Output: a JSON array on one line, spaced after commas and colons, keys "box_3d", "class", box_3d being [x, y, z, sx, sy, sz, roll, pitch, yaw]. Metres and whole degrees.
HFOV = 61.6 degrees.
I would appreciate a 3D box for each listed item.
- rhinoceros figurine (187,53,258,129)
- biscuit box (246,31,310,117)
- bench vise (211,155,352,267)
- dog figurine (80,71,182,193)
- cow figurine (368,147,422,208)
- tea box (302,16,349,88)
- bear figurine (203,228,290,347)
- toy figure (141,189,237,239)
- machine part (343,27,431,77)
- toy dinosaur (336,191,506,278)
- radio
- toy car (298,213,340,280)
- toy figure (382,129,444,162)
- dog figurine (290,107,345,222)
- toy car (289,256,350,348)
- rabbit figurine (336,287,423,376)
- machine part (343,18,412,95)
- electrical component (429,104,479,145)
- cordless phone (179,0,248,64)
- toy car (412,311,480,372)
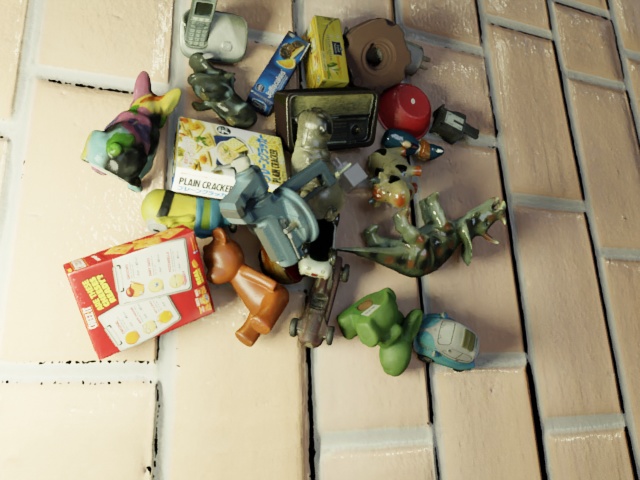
[{"box_3d": [-0.211, -0.311, 1.133, 0.190, 0.073, 0.112, 49, 63, -3], "class": "rhinoceros figurine"}, {"box_3d": [-0.095, -0.374, 1.208, 0.059, 0.063, 0.202, 30, 64, -11], "class": "biscuit box"}, {"box_3d": [-0.059, -0.081, 0.981, 0.240, 0.129, 0.223, -38, 103, -27], "class": "bench vise"}, {"box_3d": [-0.341, -0.210, 0.994, 0.108, 0.191, 0.219, 24, 81, -8], "class": "dog figurine"}, {"box_3d": [0.155, -0.138, 1.191, 0.127, 0.085, 0.195, -4, 37, -11], "class": "cow figurine"}, {"box_3d": [0.010, -0.417, 1.247, 0.068, 0.098, 0.169, -2, 76, -23], "class": "tea box"}, {"box_3d": [-0.155, 0.083, 1.001, 0.196, 0.120, 0.132, 40, 50, -8], "class": "bear figurine"}, {"box_3d": [-0.249, -0.049, 1.032, 0.180, 0.082, 0.089, 1, 60, -17], "class": "toy figure"}, {"box_3d": [0.169, -0.473, 1.344, 0.243, 0.079, 0.079, 12, 69, -20], "class": "machine part"}, {"box_3d": [0.232, 0.012, 1.203, 0.405, 0.131, 0.192, -28, 86, -21], "class": "toy dinosaur"}, {"box_3d": [0.015, -0.265, 1.183, 0.229, 0.073, 0.131, -9, 115, -25], "class": "radio"}, {"box_3d": [-0.002, -0.003, 1.108, 0.073, 0.056, 0.202, 12, 44, -7], "class": "toy car"}, {"box_3d": [0.227, -0.226, 1.300, 0.154, 0.057, 0.064, 17, 45, -14], "class": "toy figure"}, {"box_3d": [0.000, -0.153, 1.083, 0.121, 0.190, 0.173, -20, 46, -33], "class": "dog figurine"}, {"box_3d": [0.002, 0.118, 1.087, 0.089, 0.053, 0.202, 13, 68, 11], "class": "toy car"}, {"box_3d": [0.136, 0.195, 1.119, 0.159, 0.121, 0.170, -39, 110, -34], "class": "rabbit figurine"}, {"box_3d": [0.131, -0.434, 1.276, 0.179, 0.056, 0.179, -5, 109, -14], "class": "machine part"}, {"box_3d": [0.346, -0.289, 1.377, 0.119, 0.048, 0.075, 20, 67, -17], "class": "electrical component"}, {"box_3d": [-0.212, -0.457, 1.116, 0.146, 0.184, 0.089, -2, 70, -24], "class": "cordless phone"}, {"box_3d": [0.287, 0.223, 1.163, 0.161, 0.103, 0.109, 27, 66, -11], "class": "toy car"}]
